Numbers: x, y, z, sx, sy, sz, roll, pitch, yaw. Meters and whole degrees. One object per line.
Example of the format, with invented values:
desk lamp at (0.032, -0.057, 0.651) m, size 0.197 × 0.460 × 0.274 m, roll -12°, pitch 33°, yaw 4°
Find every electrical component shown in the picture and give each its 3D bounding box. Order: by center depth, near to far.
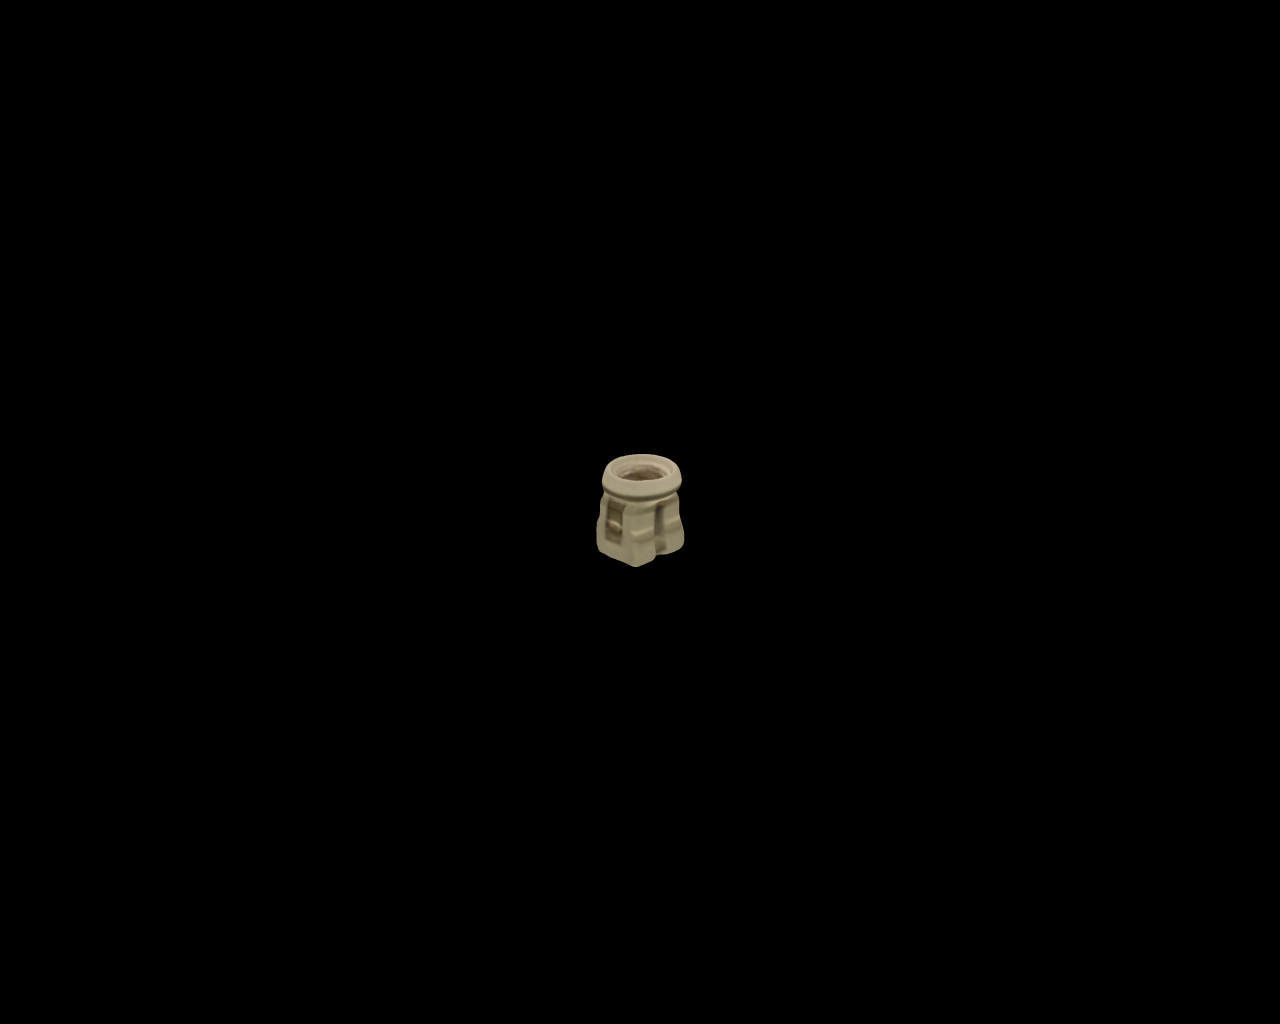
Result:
electrical component at (0.001, -0.003, 0.650) m, size 0.048 × 0.055 × 0.066 m, roll 22°, pitch 32°, yaw 40°
